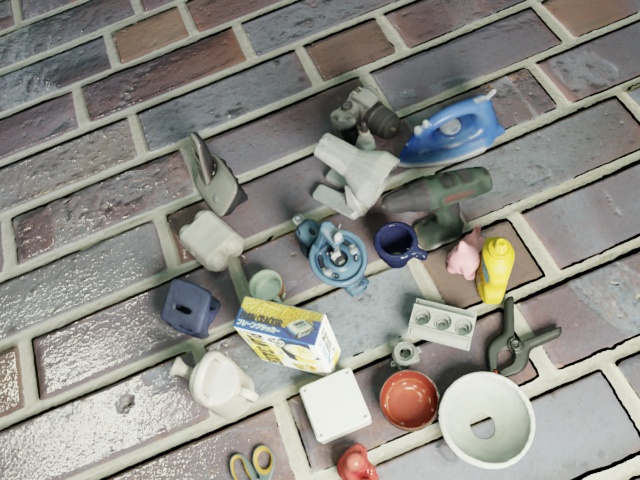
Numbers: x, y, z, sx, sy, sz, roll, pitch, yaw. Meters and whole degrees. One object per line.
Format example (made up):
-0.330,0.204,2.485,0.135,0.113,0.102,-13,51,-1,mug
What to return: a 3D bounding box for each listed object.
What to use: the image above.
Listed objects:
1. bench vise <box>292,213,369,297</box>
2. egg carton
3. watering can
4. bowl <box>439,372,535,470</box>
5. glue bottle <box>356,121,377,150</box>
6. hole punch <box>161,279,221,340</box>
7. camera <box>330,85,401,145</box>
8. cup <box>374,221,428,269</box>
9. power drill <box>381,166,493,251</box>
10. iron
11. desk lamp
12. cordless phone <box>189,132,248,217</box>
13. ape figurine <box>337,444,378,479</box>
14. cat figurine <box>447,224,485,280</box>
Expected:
0.004,0.014,1.173,0.207,0.220,0.121,26,70,21,bench vise
-0.250,0.002,1.309,0.150,0.069,0.107,38,74,25,egg carton
-0.204,0.271,1.088,0.172,0.194,0.101,-5,62,7,watering can
0.298,0.329,1.037,0.167,0.075,0.167,-4,62,8,bowl
0.107,-0.211,1.300,0.037,0.173,0.078,-27,61,-4,glue bottle
-0.280,0.148,1.225,0.108,0.091,0.101,18,67,18,hole punch
0.116,-0.297,1.386,0.143,0.101,0.136,-44,64,-13,camera
0.174,0.025,1.208,0.117,0.095,0.092,25,69,21,cup
0.239,-0.064,1.179,0.229,0.209,0.075,-23,61,-2,power drill
0.291,-0.256,1.310,0.258,0.142,0.118,-23,61,-2,iron
0.070,-0.135,1.243,0.202,0.214,0.118,27,70,22,desk lamp
-0.249,-0.154,1.325,0.094,0.185,0.147,-36,62,-10,cordless phone
0.065,0.405,1.028,0.076,0.092,0.078,4,63,12,ape figurine
0.302,0.025,1.173,0.067,0.118,0.128,23,69,21,cat figurine
